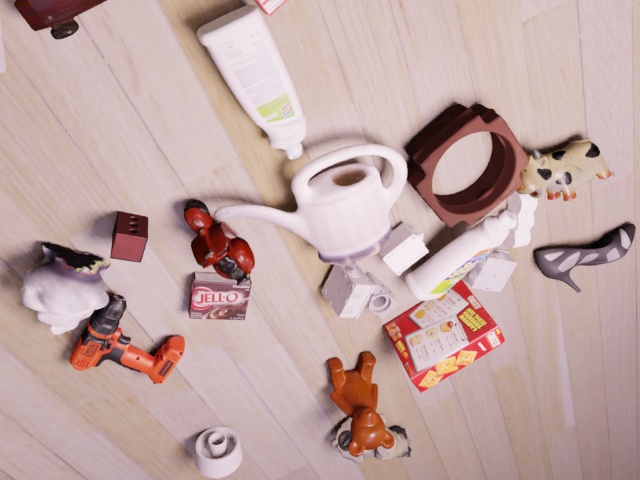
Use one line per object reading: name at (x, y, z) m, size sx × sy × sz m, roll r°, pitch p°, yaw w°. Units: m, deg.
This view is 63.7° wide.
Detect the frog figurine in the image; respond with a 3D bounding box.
frog figurine at (-0.440, 0.102, 0.884) m, size 0.137 × 0.124 × 0.158 m, roll 12°, pitch 106°, yaw -45°

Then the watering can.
watering can at (0.003, -0.047, 0.938) m, size 0.348 × 0.106 × 0.219 m, roll -22°, pitch 125°, yaw -3°
